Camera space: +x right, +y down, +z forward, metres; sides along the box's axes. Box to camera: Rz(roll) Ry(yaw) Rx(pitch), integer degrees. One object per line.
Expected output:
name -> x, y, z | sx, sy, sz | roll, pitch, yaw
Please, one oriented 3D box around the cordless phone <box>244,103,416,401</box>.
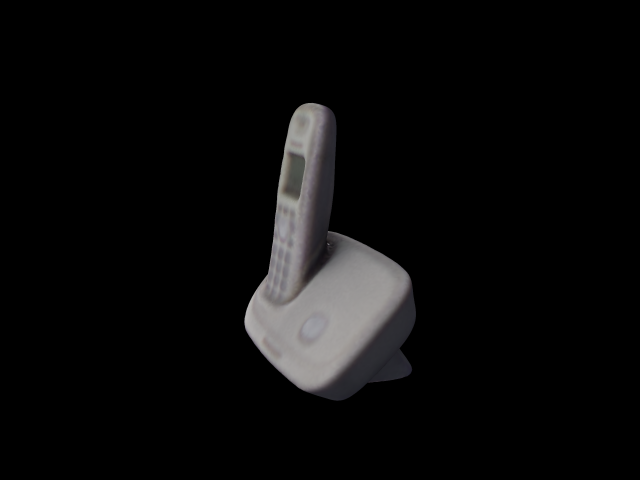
cordless phone -> 0.004, 0.001, 0.400 | 0.094, 0.185, 0.147 | -9, 19, -28
